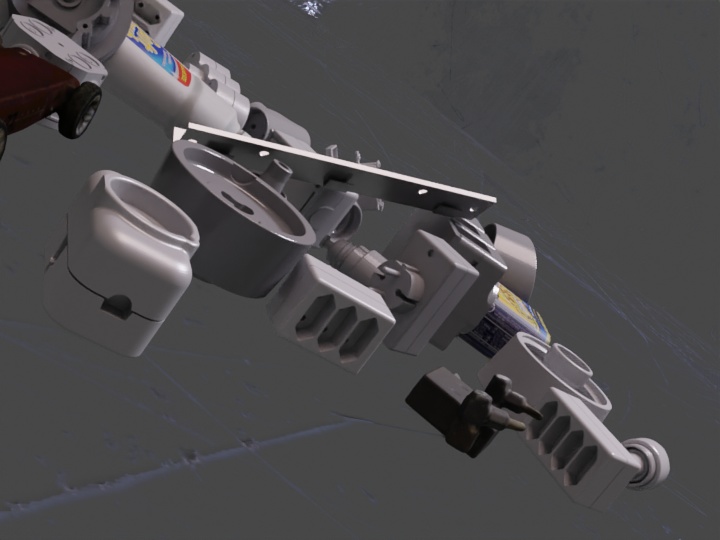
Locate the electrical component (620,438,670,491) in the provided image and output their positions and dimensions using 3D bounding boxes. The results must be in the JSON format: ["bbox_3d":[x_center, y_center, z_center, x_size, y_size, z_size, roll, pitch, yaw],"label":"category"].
[{"bbox_3d":[0.228,0.161,0.887,0.043,0.043,0.062,44,16,29],"label":"electrical component"}]

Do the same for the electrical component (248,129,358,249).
[{"bbox_3d":[-0.057,-0.071,0.915,0.096,0.061,0.061,46,16,30],"label":"electrical component"}]

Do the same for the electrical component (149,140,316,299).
[{"bbox_3d":[-0.089,-0.026,0.680,0.108,0.060,0.108,35,13,-9],"label":"electrical component"}]

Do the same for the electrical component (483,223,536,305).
[{"bbox_3d":[0.135,0.005,1.082,0.064,0.099,0.099,28,14,-11],"label":"electrical component"}]

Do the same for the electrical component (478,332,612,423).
[{"bbox_3d":[0.159,0.096,0.894,0.108,0.060,0.108,35,13,-9],"label":"electrical component"}]

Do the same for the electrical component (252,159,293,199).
[{"bbox_3d":[-0.075,-0.054,0.810,0.048,0.062,0.048,35,13,-9],"label":"electrical component"}]

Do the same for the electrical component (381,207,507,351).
[{"bbox_3d":[0.071,-0.002,0.944,0.062,0.089,0.150,33,13,-14],"label":"electrical component"}]

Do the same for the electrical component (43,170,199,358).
[{"bbox_3d":[-0.120,-0.008,0.540,0.054,0.059,0.095,30,14,-26],"label":"electrical component"}]

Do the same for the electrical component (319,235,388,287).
[{"bbox_3d":[0.000,0.000,0.866,0.078,0.040,0.040,39,13,13],"label":"electrical component"}]

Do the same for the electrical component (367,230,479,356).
[{"bbox_3d":[0.033,0.014,0.804,0.047,0.083,0.076,46,16,34],"label":"electrical component"}]

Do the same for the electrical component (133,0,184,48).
[{"bbox_3d":[-0.205,-0.219,1.008,0.047,0.083,0.075,37,13,0],"label":"electrical component"}]

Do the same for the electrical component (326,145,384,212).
[{"bbox_3d":[-0.011,-0.077,1.018,0.064,0.081,0.042,-3,12,8],"label":"electrical component"}]

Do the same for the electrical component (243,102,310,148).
[{"bbox_3d":[-0.101,-0.146,1.107,0.079,0.044,0.077,44,15,29],"label":"electrical component"}]

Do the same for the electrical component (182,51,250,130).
[{"bbox_3d":[-0.160,-0.176,1.041,0.074,0.052,0.138,29,15,-31],"label":"electrical component"}]

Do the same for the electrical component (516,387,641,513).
[{"bbox_3d":[0.175,0.140,0.812,0.076,0.047,0.083,26,17,-37],"label":"electrical component"}]

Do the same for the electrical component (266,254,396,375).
[{"bbox_3d":[-0.024,0.021,0.714,0.066,0.047,0.076,30,14,-27],"label":"electrical component"}]

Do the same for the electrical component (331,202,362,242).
[{"bbox_3d":[-0.031,-0.053,0.965,0.066,0.048,0.055,21,12,-49],"label":"electrical component"}]

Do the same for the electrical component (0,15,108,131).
[{"bbox_3d":[-0.220,-0.135,0.745,0.080,0.051,0.080,35,13,-9],"label":"electrical component"}]
